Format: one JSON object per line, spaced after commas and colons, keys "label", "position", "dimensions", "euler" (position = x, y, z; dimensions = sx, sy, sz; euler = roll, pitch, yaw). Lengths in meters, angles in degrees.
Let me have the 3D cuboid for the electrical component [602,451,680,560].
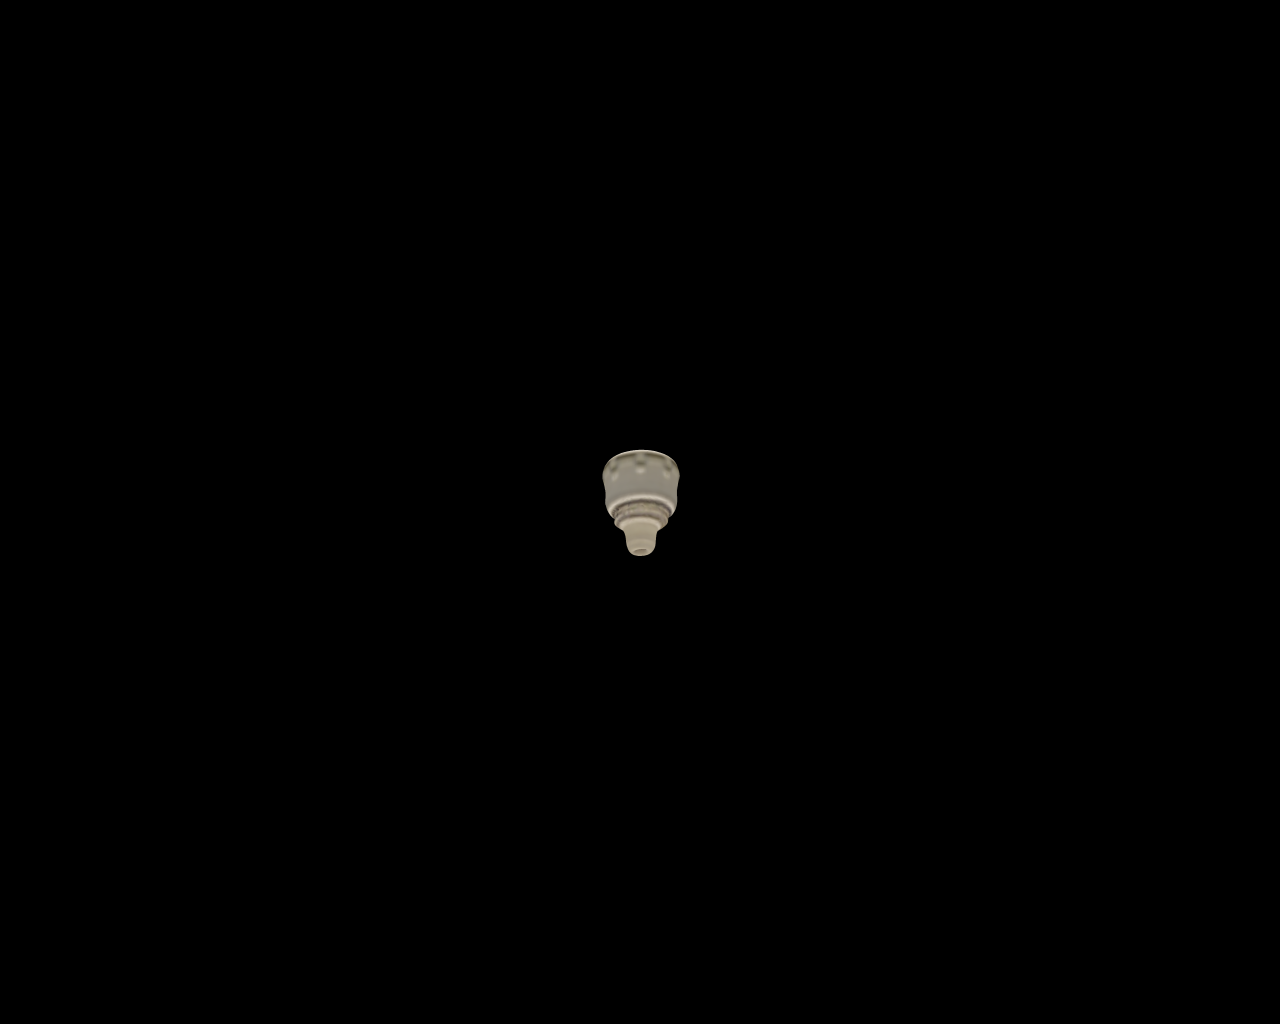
{"label": "electrical component", "position": [0.001, -0.003, 0.650], "dimensions": [0.048, 0.062, 0.048], "euler": [0, -27, 0]}
